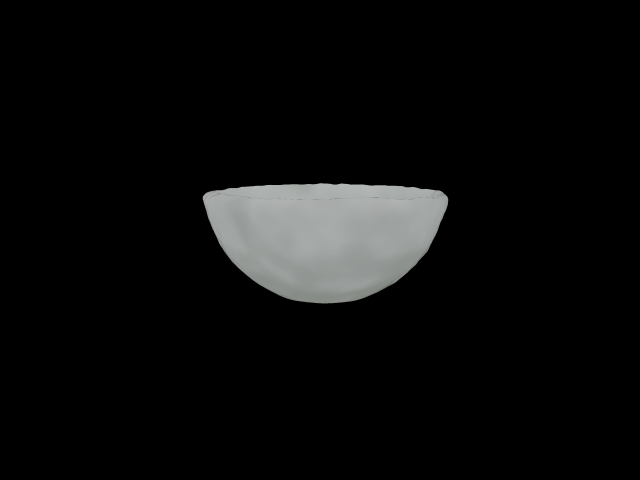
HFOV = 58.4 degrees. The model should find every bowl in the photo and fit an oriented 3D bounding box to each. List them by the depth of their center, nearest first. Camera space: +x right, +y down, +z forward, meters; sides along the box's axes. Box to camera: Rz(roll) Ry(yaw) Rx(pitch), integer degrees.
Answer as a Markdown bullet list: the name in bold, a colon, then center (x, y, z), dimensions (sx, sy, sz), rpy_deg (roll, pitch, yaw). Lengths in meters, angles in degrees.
- **bowl**: center (0.004, 0.001, 0.400), dimensions (0.167, 0.075, 0.167), rpy_deg (0, 9, 0)
